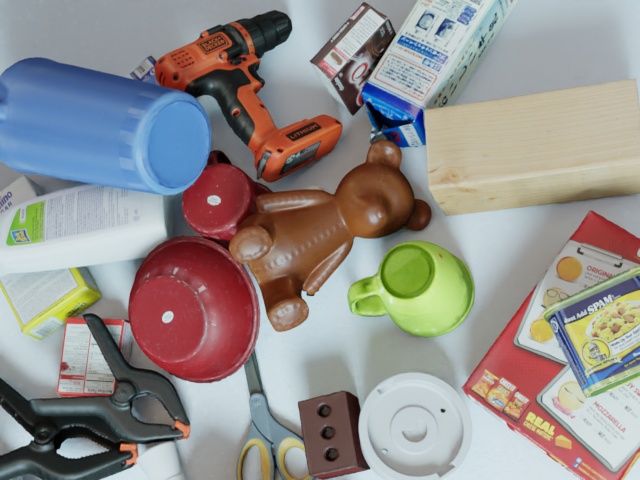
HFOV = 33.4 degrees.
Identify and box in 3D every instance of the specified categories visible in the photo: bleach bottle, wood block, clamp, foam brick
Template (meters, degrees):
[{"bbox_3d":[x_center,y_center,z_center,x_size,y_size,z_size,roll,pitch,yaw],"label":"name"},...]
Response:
[{"bbox_3d":[-0.292,-0.015,1.186,0.251,0.068,0.102,-8,51,1],"label":"bleach bottle"},{"bbox_3d":[0.216,-0.089,1.067,0.206,0.090,0.091,-7,71,17],"label":"wood block"},{"bbox_3d":[-0.210,0.155,1.137,0.171,0.039,0.120,21,79,-2],"label":"clamp"},{"bbox_3d":[0.015,0.195,1.067,0.053,0.051,0.078,-15,69,13],"label":"foam brick"},{"bbox_3d":[-0.299,0.211,1.151,0.210,0.036,0.164,1,48,-2],"label":"clamp"}]

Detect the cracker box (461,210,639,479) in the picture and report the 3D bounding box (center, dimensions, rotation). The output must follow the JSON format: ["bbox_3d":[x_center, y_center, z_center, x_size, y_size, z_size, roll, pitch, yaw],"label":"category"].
[{"bbox_3d":[0.263,0.107,1.002,0.164,0.072,0.213,35,86,23],"label":"cracker box"}]

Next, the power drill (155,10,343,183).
[{"bbox_3d":[-0.062,-0.164,1.178,0.184,0.057,0.188,-32,70,-29],"label":"power drill"}]

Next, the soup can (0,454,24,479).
[{"bbox_3d":[-0.344,0.284,1.150,0.102,0.068,0.068,40,88,25],"label":"soup can"}]

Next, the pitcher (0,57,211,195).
[{"bbox_3d":[-0.229,-0.120,1.155,0.243,0.145,0.149,14,52,37],"label":"pitcher"}]

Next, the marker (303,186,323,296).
[{"bbox_3d":[-0.008,0.001,1.152,0.020,0.020,0.121,-3,73,17],"label":"marker"}]

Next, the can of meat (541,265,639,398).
[{"bbox_3d":[0.260,0.082,0.940,0.102,0.057,0.084,-26,69,8],"label":"can of meat"}]

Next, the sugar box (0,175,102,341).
[{"bbox_3d":[-0.335,0.019,1.241,0.093,0.048,0.176,-35,63,3],"label":"sugar box"}]

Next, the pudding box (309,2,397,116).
[{"bbox_3d":[0.042,-0.193,1.145,0.039,0.113,0.090,42,90,21],"label":"pudding box"}]

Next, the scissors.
[{"bbox_3d":[-0.046,0.177,1.112,0.096,0.016,0.202,-2,73,16],"label":"scissors"}]

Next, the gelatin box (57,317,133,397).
[{"bbox_3d":[-0.249,0.132,1.186,0.073,0.030,0.089,0,76,18],"label":"gelatin box"}]

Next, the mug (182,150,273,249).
[{"bbox_3d":[-0.101,-0.044,1.163,0.093,0.081,0.117,-16,69,13],"label":"mug"}]

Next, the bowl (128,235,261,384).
[{"bbox_3d":[-0.145,0.078,1.121,0.162,0.055,0.162,4,99,25],"label":"bowl"}]

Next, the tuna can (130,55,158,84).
[{"bbox_3d":[-0.177,-0.170,1.225,0.034,0.086,0.086,-43,66,0],"label":"tuna can"}]
